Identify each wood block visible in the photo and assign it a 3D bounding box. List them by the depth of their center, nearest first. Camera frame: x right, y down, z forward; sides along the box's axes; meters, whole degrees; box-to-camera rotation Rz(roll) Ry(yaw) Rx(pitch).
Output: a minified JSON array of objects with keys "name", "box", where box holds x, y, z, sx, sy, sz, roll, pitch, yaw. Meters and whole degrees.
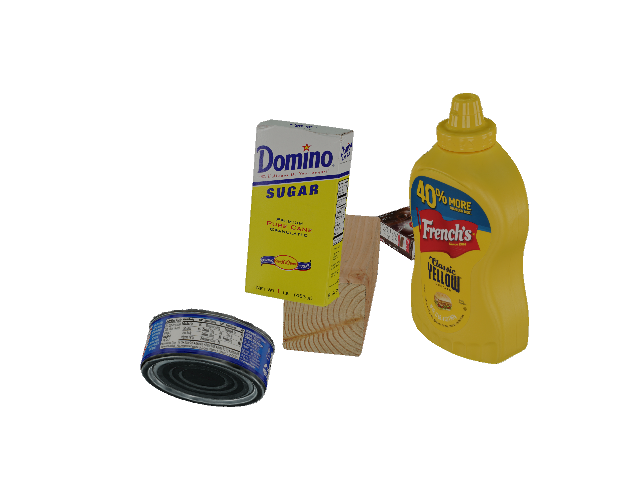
[{"name":"wood block","box":[0.017,0.046,1.258,0.091,0.090,0.206,5,23,6]}]

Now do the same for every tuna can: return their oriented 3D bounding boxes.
[{"name":"tuna can","box":[-0.075,0.080,0.706,0.086,0.033,0.086,8,-29,4]}]

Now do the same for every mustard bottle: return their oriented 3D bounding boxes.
[{"name":"mustard bottle","box":[0.105,-0.012,0.765,0.058,0.192,0.096,-21,31,-31]}]

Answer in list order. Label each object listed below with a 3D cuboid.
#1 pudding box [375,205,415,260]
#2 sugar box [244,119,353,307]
[{"name":"pudding box","box":[0.149,-0.017,1.566,0.113,0.039,0.090,-20,33,-29]},{"name":"sugar box","box":[-0.023,-0.028,1.073,0.093,0.176,0.048,9,16,19]}]
